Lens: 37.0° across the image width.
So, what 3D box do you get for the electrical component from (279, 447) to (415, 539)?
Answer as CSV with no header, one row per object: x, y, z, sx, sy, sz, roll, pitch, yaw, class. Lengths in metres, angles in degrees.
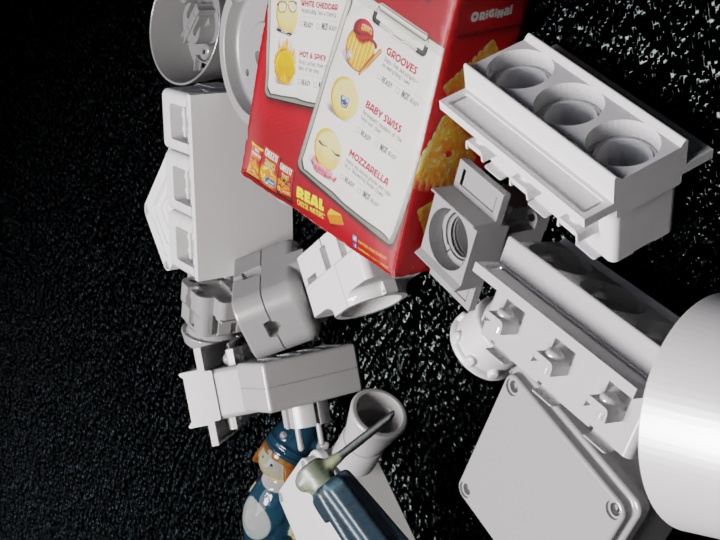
-0.010,0.199,0.839,0.113,0.057,0.078,63,145,26,electrical component

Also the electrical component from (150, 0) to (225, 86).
-0.131,-0.208,0.908,0.099,0.064,0.099,24,119,54,electrical component

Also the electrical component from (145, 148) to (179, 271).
-0.149,-0.059,0.988,0.113,0.057,0.078,-52,55,51,electrical component

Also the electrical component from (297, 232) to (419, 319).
0.000,0.000,0.770,0.089,0.050,0.055,-37,66,56,electrical component

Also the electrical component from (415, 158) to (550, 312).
0.073,-0.022,0.631,0.042,0.064,0.081,47,136,39,electrical component

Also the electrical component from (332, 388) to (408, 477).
0.004,0.125,0.805,0.044,0.044,0.065,59,142,31,electrical component

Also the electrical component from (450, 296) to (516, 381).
0.087,0.034,0.645,0.062,0.048,0.048,-48,58,45,electrical component

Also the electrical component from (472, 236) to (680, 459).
0.120,0.038,0.554,0.121,0.079,0.063,42,123,45,electrical component

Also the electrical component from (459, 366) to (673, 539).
0.119,0.122,0.608,0.108,0.056,0.108,52,139,37,electrical component

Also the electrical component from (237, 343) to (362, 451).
-0.044,0.102,0.840,0.047,0.083,0.075,-8,92,59,electrical component

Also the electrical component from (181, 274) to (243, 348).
-0.135,0.040,0.996,0.078,0.058,0.057,35,125,49,electrical component

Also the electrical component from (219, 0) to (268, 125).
-0.054,-0.162,0.800,0.108,0.060,0.108,24,119,54,electrical component

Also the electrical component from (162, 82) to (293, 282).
-0.109,-0.076,0.887,0.062,0.089,0.150,24,119,54,electrical component

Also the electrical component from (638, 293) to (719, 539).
0.175,0.066,0.455,0.060,0.108,0.108,10,108,50,electrical component

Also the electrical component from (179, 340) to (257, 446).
-0.105,0.098,0.909,0.121,0.063,0.078,10,-112,-86,electrical component

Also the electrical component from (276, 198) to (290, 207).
-0.037,-0.068,0.815,0.055,0.045,0.045,13,110,56,electrical component

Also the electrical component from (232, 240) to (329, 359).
-0.062,0.020,0.838,0.095,0.059,0.053,-99,-13,-63,electrical component

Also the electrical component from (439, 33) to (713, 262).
0.109,-0.063,0.559,0.121,0.079,0.063,48,158,41,electrical component
